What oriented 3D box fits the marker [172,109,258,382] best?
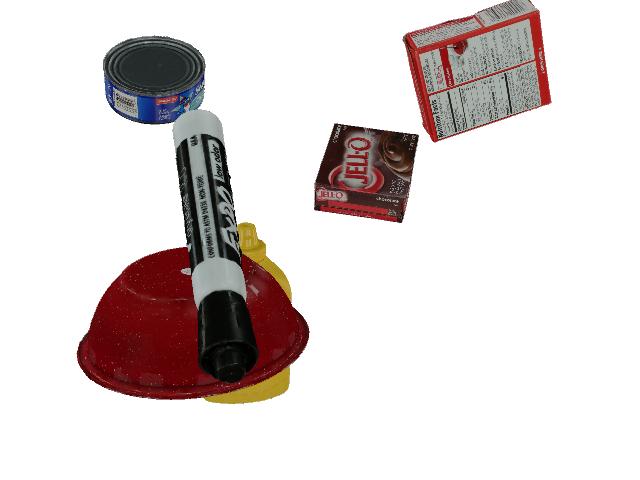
[{"bbox_3d":[-0.037,-0.001,0.364,0.020,0.020,0.121,0,44,-13],"label":"marker"}]

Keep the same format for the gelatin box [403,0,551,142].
[{"bbox_3d":[0.107,-0.116,0.722,0.089,0.073,0.030,-18,37,0],"label":"gelatin box"}]

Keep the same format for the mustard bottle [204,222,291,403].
[{"bbox_3d":[-0.078,0.073,1.103,0.096,0.192,0.058,-3,23,-14],"label":"mustard bottle"}]

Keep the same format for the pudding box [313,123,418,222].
[{"bbox_3d":[0.047,-0.069,1.069,0.090,0.039,0.113,9,38,6],"label":"pudding box"}]

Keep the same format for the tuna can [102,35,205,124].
[{"bbox_3d":[-0.141,-0.136,0.907,0.086,0.034,0.086,3,44,-3],"label":"tuna can"}]

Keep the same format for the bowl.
[{"bbox_3d":[-0.089,0.046,0.735,0.162,0.055,0.162,-2,22,1],"label":"bowl"}]
